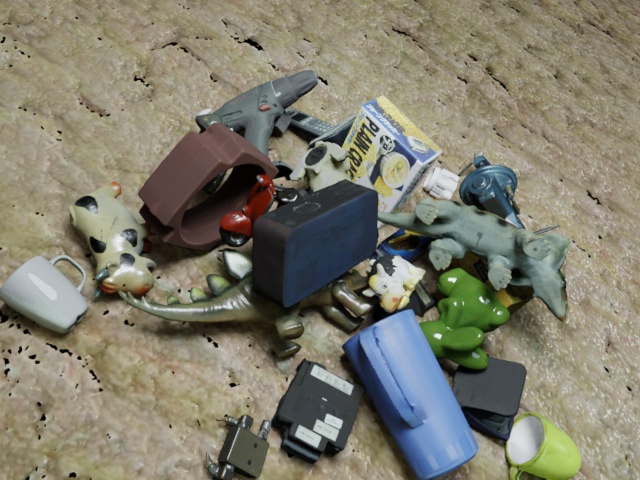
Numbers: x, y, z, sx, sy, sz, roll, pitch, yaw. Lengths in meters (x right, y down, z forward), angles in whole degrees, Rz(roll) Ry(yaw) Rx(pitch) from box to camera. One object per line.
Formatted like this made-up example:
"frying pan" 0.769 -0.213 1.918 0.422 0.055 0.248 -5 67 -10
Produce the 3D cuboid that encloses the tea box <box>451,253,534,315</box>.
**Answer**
"tea box" 0.331 0.066 1.056 0.068 0.098 0.170 -10 60 -26

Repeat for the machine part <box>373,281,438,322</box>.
"machine part" 0.153 0.118 0.995 0.139 0.039 0.084 -28 78 -35

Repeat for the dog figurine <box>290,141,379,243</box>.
"dog figurine" 0.043 -0.079 1.024 0.190 0.121 0.172 43 48 -41

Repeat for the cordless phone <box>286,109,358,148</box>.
"cordless phone" 0.008 -0.255 1.177 0.184 0.088 0.146 30 50 25

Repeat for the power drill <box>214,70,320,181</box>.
"power drill" -0.099 -0.216 1.048 0.232 0.086 0.207 -14 75 15

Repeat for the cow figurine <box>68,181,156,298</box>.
"cow figurine" -0.333 0.008 0.862 0.127 0.085 0.195 -31 74 -40

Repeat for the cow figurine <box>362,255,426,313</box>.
"cow figurine" 0.116 0.066 0.911 0.098 0.068 0.167 34 16 13

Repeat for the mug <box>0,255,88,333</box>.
"mug" -0.394 0.080 0.800 0.107 0.081 0.109 42 46 -4

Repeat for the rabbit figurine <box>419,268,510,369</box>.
"rabbit figurine" 0.238 0.160 0.948 0.170 0.121 0.159 -34 36 -9

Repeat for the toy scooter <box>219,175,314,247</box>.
"toy scooter" -0.068 -0.050 0.869 0.184 0.135 0.075 -5 45 -28

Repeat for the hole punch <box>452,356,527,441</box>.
"hole punch" 0.287 0.267 0.923 0.116 0.092 0.142 10 48 28

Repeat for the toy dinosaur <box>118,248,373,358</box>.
"toy dinosaur" -0.076 0.090 0.893 0.471 0.105 0.199 -9 53 -35

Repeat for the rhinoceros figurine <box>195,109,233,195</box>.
"rhinoceros figurine" -0.196 -0.157 0.963 0.073 0.190 0.112 43 73 7

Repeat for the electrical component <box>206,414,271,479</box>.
"electrical component" -0.118 0.298 0.771 0.078 0.045 0.102 37 50 -30

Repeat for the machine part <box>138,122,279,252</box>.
"machine part" -0.181 -0.083 0.886 0.087 0.201 0.201 44 9 19

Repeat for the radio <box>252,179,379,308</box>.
"radio" -0.002 -0.003 0.837 0.073 0.131 0.229 22 36 34

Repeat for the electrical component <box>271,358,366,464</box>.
"electrical component" -0.007 0.265 0.823 0.115 0.058 0.134 28 53 2

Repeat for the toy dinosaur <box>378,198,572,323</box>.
"toy dinosaur" 0.277 -0.005 0.954 0.405 0.131 0.192 28 16 16

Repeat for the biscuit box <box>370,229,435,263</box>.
"biscuit box" 0.192 -0.003 1.075 0.203 0.059 0.063 -32 72 -34

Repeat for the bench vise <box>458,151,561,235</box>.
"bench vise" 0.378 -0.097 1.154 0.223 0.129 0.241 31 38 -30
